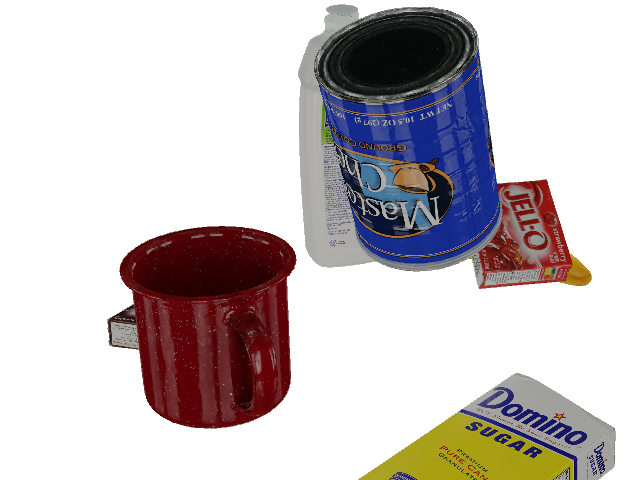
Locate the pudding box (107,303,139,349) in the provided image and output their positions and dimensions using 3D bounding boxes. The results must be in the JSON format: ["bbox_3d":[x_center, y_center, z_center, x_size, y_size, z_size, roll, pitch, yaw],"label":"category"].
[{"bbox_3d":[-0.184,0.103,1.275,0.114,0.039,0.090,3,14,19],"label":"pudding box"}]

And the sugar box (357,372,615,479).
[{"bbox_3d":[0.109,0.163,0.729,0.176,0.048,0.093,-31,39,-27],"label":"sugar box"}]

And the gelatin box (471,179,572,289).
[{"bbox_3d":[0.158,-0.007,0.873,0.073,0.089,0.030,-5,-35,-4],"label":"gelatin box"}]

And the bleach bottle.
[{"bbox_3d":[0.030,-0.100,1.023,0.102,0.251,0.068,-10,29,-15],"label":"bleach bottle"}]

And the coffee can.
[{"bbox_3d":[0.060,-0.065,0.696,0.103,0.140,0.103,-9,41,8],"label":"coffee can"}]

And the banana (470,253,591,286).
[{"bbox_3d":[0.183,0.013,1.103,0.198,0.037,0.069,9,35,18],"label":"banana"}]

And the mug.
[{"bbox_3d":[-0.052,0.051,0.567,0.093,0.081,0.117,-15,27,-27],"label":"mug"}]
